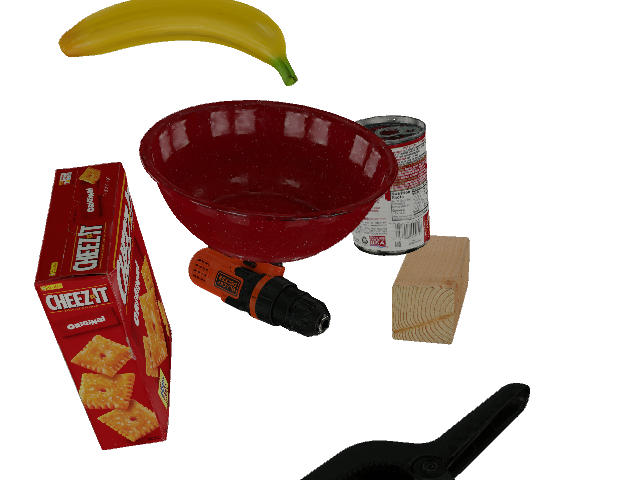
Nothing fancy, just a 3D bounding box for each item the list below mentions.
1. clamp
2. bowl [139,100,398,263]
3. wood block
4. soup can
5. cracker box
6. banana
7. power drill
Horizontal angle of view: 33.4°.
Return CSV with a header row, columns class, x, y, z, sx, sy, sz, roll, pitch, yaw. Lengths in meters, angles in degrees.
class,x,y,z,sx,sy,sz,roll,pitch,yaw
clamp,0.075,0.156,0.709,0.210,0.036,0.164,-5,28,-4
bowl,-0.034,-0.032,0.677,0.162,0.055,0.162,5,30,-3
wood block,0.170,0.070,1.620,0.091,0.090,0.206,4,22,13
soup can,0.057,-0.046,0.895,0.068,0.102,0.068,-5,23,2
cracker box,-0.192,0.060,0.985,0.072,0.214,0.164,-8,40,0
banana,-0.114,-0.174,0.884,0.198,0.069,0.037,6,-34,0
power drill,-0.046,-0.008,1.121,0.185,0.188,0.057,22,8,31
